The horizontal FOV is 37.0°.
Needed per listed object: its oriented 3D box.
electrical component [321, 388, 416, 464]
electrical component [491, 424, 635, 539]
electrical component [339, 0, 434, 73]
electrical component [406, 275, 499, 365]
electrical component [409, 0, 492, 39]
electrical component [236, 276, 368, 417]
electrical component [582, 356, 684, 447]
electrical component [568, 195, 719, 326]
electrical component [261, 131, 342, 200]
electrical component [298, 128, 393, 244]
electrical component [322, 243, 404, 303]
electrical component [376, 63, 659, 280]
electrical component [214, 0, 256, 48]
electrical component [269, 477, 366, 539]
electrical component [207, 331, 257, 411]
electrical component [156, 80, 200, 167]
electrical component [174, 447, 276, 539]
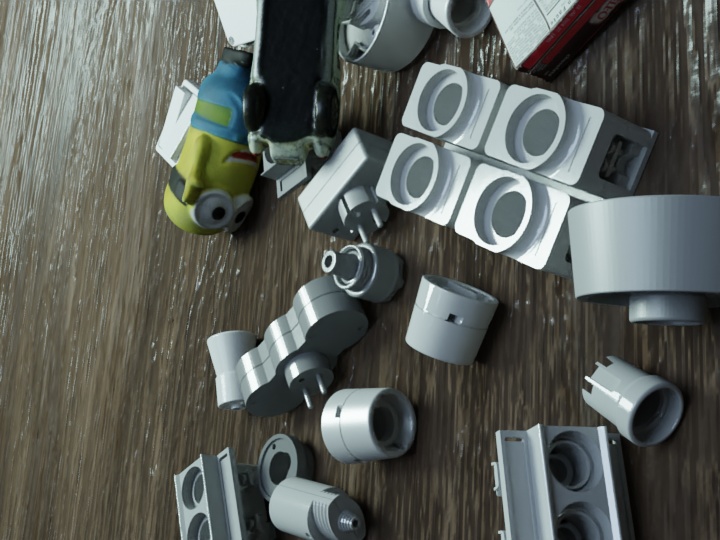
[{"bbox_3d":[0.008,0.112,0.782,0.047,0.055,0.055,-13,68,45],"label":"electrical component"},{"bbox_3d":[0.116,0.157,0.620,0.063,0.079,0.121,129,142,-61],"label":"electrical component"},{"bbox_3d":[0.016,-0.212,0.876,0.099,0.064,0.099,-21,62,46],"label":"electrical component"},{"bbox_3d":[0.062,0.035,0.741,0.055,0.055,0.047,31,106,52],"label":"electrical component"},{"bbox_3d":[0.069,-0.205,0.822,0.055,0.045,0.045,38,108,51],"label":"electrical component"},{"bbox_3d":[-0.043,0.076,0.860,0.138,0.052,0.073,-48,45,29],"label":"electrical component"},{"bbox_3d":[0.156,0.074,0.620,0.046,0.040,0.040,37,107,56],"label":"electrical component"},{"bbox_3d":[0.167,-0.001,0.581,0.108,0.108,0.060,-6,80,51],"label":"electrical component"},{"bbox_3d":[-0.048,-0.101,0.919,0.042,0.064,0.081,-32,54,43],"label":"electrical component"},{"bbox_3d":[0.000,-0.054,0.854,0.083,0.047,0.075,-49,44,29],"label":"electrical component"},{"bbox_3d":[0.000,0.000,0.823,0.043,0.062,0.043,-21,62,46],"label":"electrical component"},{"bbox_3d":[0.095,-0.071,0.731,0.186,0.060,0.105,30,101,52],"label":"electrical component"},{"bbox_3d":[-0.076,-0.249,0.960,0.113,0.057,0.078,-3,110,47],"label":"electrical component"},{"bbox_3d":[-0.028,0.184,0.810,0.081,0.043,0.043,0,78,51],"label":"electrical component"},{"bbox_3d":[-0.110,0.091,0.950,0.044,0.044,0.065,-28,62,43],"label":"electrical component"},{"bbox_3d":[-0.158,-0.145,1.074,0.062,0.061,0.096,42,111,49],"label":"electrical component"},{"bbox_3d":[-0.108,0.219,0.883,0.079,0.063,0.121,-41,49,36],"label":"electrical component"}]
